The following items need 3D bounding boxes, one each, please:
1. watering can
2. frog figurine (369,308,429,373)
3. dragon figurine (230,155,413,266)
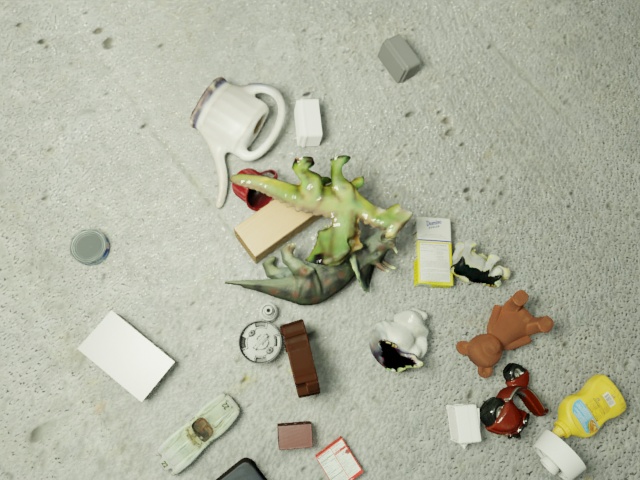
[{"bbox_3d":[-0.239,-0.273,1.330,0.225,0.103,0.350,32,82,5],"label":"watering can"},{"bbox_3d":[0.193,0.231,1.236,0.137,0.120,0.163,18,37,8],"label":"frog figurine"},{"bbox_3d":[0.004,-0.059,1.177,0.410,0.120,0.247,-5,65,-2],"label":"dragon figurine"}]
